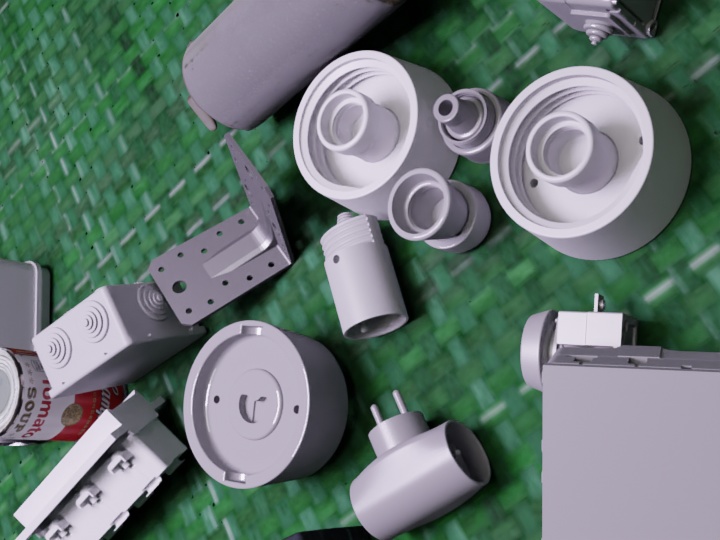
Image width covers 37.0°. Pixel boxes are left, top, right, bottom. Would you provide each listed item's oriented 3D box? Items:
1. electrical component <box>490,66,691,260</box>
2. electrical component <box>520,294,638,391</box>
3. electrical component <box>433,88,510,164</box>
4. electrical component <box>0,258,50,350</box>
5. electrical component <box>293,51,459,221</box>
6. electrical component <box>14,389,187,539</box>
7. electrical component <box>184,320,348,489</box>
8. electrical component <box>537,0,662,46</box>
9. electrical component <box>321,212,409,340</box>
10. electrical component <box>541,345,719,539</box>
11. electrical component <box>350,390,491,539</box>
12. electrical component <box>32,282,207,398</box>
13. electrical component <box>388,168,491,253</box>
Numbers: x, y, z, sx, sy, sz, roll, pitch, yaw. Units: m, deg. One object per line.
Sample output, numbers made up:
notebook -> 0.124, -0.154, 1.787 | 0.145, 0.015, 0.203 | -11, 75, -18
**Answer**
electrical component -> 0.126, -0.063, 0.613 | 0.108, 0.060, 0.108 | -7, 77, 34
electrical component -> 0.123, 0.047, 0.605 | 0.055, 0.048, 0.066 | 1, 82, 28
electrical component -> 0.068, -0.091, 0.658 | 0.043, 0.062, 0.043 | -7, 77, 35
electrical component -> -0.306, 0.050, 0.903 | 0.078, 0.057, 0.113 | -11, 76, 33
electrical component -> 0.005, -0.091, 0.704 | 0.108, 0.060, 0.108 | -7, 77, 34
electrical component -> -0.188, 0.156, 0.791 | 0.063, 0.079, 0.121 | 44, 110, 2
electrical component -> -0.058, 0.090, 0.716 | 0.108, 0.060, 0.108 | -7, 78, 35
electrical component -> 0.141, -0.178, 0.623 | 0.061, 0.062, 0.096 | 17, 91, 36
electrical component -> 0.000, 0.000, 0.702 | 0.043, 0.043, 0.081 | -28, 67, 29
electrical component -> 0.140, 0.117, 0.543 | 0.089, 0.062, 0.150 | 1, 96, 17
electrical component -> 0.030, 0.113, 0.660 | 0.077, 0.043, 0.079 | -36, 62, 25
electrical component -> -0.177, 0.048, 0.787 | 0.100, 0.100, 0.048 | -33, 77, 27
electrical component -> 0.050, -0.036, 0.665 | 0.045, 0.055, 0.045 | -7, 77, 34
